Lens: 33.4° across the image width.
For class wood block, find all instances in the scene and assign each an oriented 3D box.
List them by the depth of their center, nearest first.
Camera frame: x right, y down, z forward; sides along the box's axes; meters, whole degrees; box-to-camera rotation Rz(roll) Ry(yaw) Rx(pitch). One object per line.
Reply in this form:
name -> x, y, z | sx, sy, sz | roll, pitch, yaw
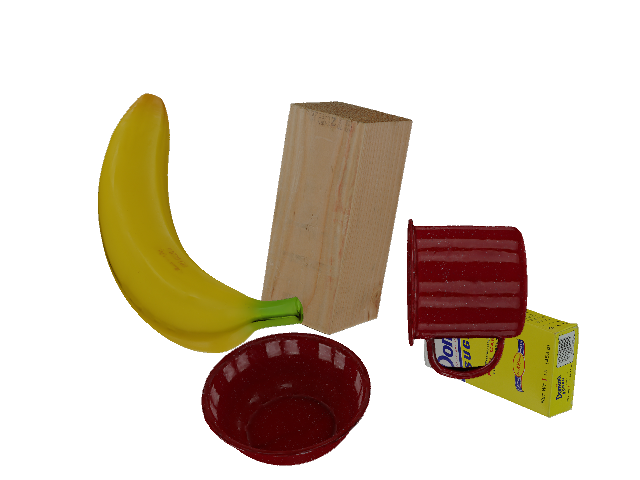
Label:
wood block -> 0.014, -0.026, 1.047 | 0.090, 0.206, 0.090 | 19, 18, 31

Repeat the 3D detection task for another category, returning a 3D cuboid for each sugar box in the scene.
sugar box -> 0.185, 0.112, 1.122 | 0.048, 0.093, 0.177 | -10, 18, -41

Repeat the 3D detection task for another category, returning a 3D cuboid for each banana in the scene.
banana -> -0.078, -0.005, 0.544 | 0.069, 0.037, 0.198 | -26, 49, -12

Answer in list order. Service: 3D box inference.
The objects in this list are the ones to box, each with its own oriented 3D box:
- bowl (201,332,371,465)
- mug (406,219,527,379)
bowl -> -0.030, 0.162, 1.023 | 0.162, 0.055, 0.162 | -4, 37, 3
mug -> 0.105, 0.042, 0.775 | 0.081, 0.117, 0.093 | 0, -15, 3
